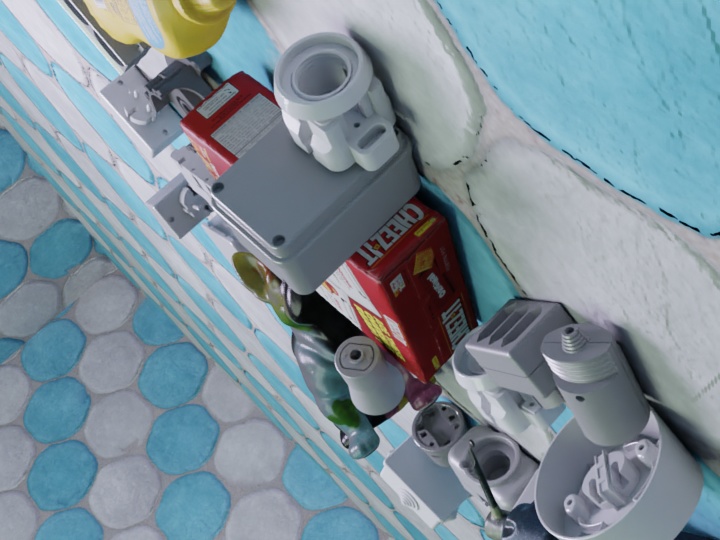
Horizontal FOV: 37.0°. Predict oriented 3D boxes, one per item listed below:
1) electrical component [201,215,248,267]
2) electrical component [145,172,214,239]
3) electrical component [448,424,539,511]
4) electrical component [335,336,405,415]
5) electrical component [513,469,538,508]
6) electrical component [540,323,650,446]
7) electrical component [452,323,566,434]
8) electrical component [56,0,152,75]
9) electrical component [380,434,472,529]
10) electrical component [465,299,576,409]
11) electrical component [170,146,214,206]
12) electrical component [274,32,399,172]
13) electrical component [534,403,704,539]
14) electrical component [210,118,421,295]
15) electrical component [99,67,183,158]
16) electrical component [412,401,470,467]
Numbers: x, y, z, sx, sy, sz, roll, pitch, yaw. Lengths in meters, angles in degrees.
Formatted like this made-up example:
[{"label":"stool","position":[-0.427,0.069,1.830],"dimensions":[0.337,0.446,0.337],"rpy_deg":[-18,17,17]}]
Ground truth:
[{"label":"electrical component","position":[-0.119,-0.025,1.191],"dimensions":[0.100,0.048,0.099],"rpy_deg":[28,157,55]},{"label":"electrical component","position":[-0.174,-0.076,1.140],"dimensions":[0.047,0.083,0.076],"rpy_deg":[53,166,-24]},{"label":"electrical component","position":[0.132,0.192,1.015],"dimensions":[0.095,0.054,0.059],"rpy_deg":[34,162,45]},{"label":"electrical component","position":[0.005,0.078,0.816],"dimensions":[0.044,0.044,0.065],"rpy_deg":[39,168,32]},{"label":"electrical component","position":[0.186,0.222,0.947],"dimensions":[0.077,0.047,0.065],"rpy_deg":[17,150,41]},{"label":"electrical component","position":[0.137,0.062,0.632],"dimensions":[0.043,0.043,0.081],"rpy_deg":[30,159,53]},{"label":"electrical component","position":[0.101,0.073,0.754],"dimensions":[0.057,0.058,0.078],"rpy_deg":[52,166,-32]},{"label":"electrical component","position":[-0.201,-0.222,0.837],"dimensions":[0.121,0.063,0.079],"rpy_deg":[50,167,-12]},{"label":"electrical component","position":[0.081,0.216,1.154],"dimensions":[0.100,0.100,0.048],"rpy_deg":[44,154,14]},{"label":"electrical component","position":[0.118,0.062,0.688],"dimensions":[0.076,0.047,0.066],"rpy_deg":[49,167,-13]},{"label":"electrical component","position":[-0.131,-0.090,1.030],"dimensions":[0.089,0.050,0.055],"rpy_deg":[36,162,44]},{"label":"electrical component","position":[-0.017,-0.099,0.621],"dimensions":[0.078,0.058,0.057],"rpy_deg":[40,168,30]},{"label":"electrical component","position":[0.158,0.132,0.661],"dimensions":[0.064,0.099,0.099],"rpy_deg":[43,168,-9]},{"label":"electrical component","position":[-0.027,-0.052,0.668],"dimensions":[0.078,0.113,0.057],"rpy_deg":[40,168,29]},{"label":"electrical component","position":[-0.225,-0.167,1.111],"dimensions":[0.083,0.047,0.076],"rpy_deg":[48,167,-3]},{"label":"electrical component","position":[0.086,0.169,1.096],"dimensions":[0.055,0.055,0.047],"rpy_deg":[37,167,39]}]
